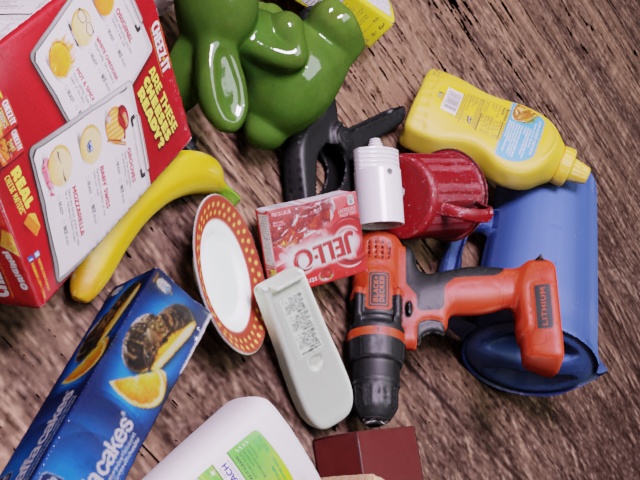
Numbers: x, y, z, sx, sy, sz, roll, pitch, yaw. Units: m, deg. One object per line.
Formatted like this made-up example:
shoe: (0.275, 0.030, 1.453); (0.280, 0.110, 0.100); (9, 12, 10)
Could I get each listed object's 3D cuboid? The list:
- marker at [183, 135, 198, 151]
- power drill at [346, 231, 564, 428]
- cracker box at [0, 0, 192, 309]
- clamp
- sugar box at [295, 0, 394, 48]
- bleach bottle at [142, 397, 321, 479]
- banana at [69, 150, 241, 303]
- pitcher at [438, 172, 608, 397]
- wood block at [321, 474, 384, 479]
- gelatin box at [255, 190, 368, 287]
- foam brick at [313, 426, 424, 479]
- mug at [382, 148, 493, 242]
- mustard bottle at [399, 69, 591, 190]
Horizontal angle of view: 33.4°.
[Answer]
marker: (-0.144, -0.108, 0.853); (0.121, 0.020, 0.020); (41, 50, -27)
power drill: (0.117, 0.080, 0.947); (0.187, 0.057, 0.184); (3, 63, -1)
cracker box: (-0.179, -0.084, 0.716); (0.213, 0.072, 0.164); (-59, 147, -47)
clamp: (0.006, -0.103, 0.987); (0.164, 0.036, 0.209); (49, 48, -32)
sugar box: (-0.009, -0.261, 1.017); (0.176, 0.048, 0.093); (23, 39, -35)
bleach bottle: (-0.104, 0.218, 0.739); (0.250, 0.068, 0.102); (-41, 105, -43)
banana: (-0.130, -0.024, 0.822); (0.197, 0.037, 0.069); (-37, 100, -46)
pitcher: (0.216, 0.025, 1.102); (0.149, 0.145, 0.242); (55, 37, -41)
wood block: (0.013, 0.291, 0.802); (0.090, 0.090, 0.206); (39, 53, -30)
gelatin box: (-0.006, 0.001, 0.913); (0.089, 0.030, 0.073); (-14, 101, -27)
foam brick: (0.042, 0.188, 0.905); (0.078, 0.053, 0.051); (5, 72, -44)
mug: (0.108, -0.038, 1.013); (0.081, 0.117, 0.093); (-4, 113, -49)
mustard bottle: (0.183, -0.102, 1.087); (0.191, 0.058, 0.096); (23, 52, 4)
